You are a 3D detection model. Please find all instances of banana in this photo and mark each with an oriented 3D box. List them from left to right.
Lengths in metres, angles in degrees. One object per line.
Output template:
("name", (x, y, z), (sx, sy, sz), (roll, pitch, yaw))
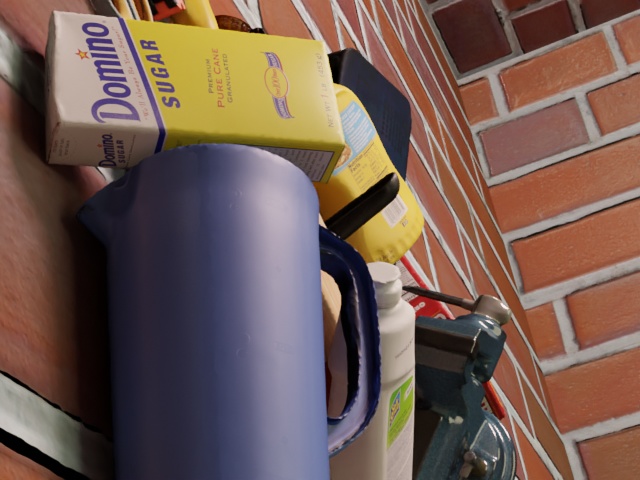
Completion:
("banana", (-0.107, -0.229, 0.950), (0.197, 0.069, 0.037), (-83, -168, -50))

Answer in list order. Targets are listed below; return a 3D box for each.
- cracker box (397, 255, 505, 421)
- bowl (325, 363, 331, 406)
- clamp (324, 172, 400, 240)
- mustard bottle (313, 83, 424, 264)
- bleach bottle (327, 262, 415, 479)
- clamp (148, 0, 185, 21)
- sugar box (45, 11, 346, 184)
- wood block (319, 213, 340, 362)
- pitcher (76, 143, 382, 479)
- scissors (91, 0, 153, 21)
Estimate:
("cracker box", (0.102, 0.092, 1.144), (0.164, 0.072, 0.214), (58, -2, -40))
("bowl", (0.021, 0.113, 0.915), (0.162, 0.055, 0.162), (0, 90, -79))
("clamp", (-0.006, 0.001, 0.855), (0.039, 0.120, 0.171), (-57, 158, -62))
("mustard bottle", (0.016, -0.070, 0.893), (0.096, 0.058, 0.191), (-47, 114, -43))
("bleach bottle", (0.037, 0.129, 0.762), (0.102, 0.068, 0.251), (-52, 149, -58))
("clamp", (-0.156, -0.286, 0.888), (0.164, 0.036, 0.210), (-45, 115, -74))
("sugar box", (-0.078, -0.088, 0.659), (0.048, 0.176, 0.093), (120, -33, -49))
("wood block", (-0.053, -0.008, 0.785), (0.090, 0.091, 0.206), (-77, 144, -65))
("pitcher", (-0.047, 0.078, 0.600), (0.145, 0.149, 0.243), (59, 20, -54))
("scissors", (-0.133, -0.129, 0.805), (0.096, 0.016, 0.202), (10, 61, -72))
